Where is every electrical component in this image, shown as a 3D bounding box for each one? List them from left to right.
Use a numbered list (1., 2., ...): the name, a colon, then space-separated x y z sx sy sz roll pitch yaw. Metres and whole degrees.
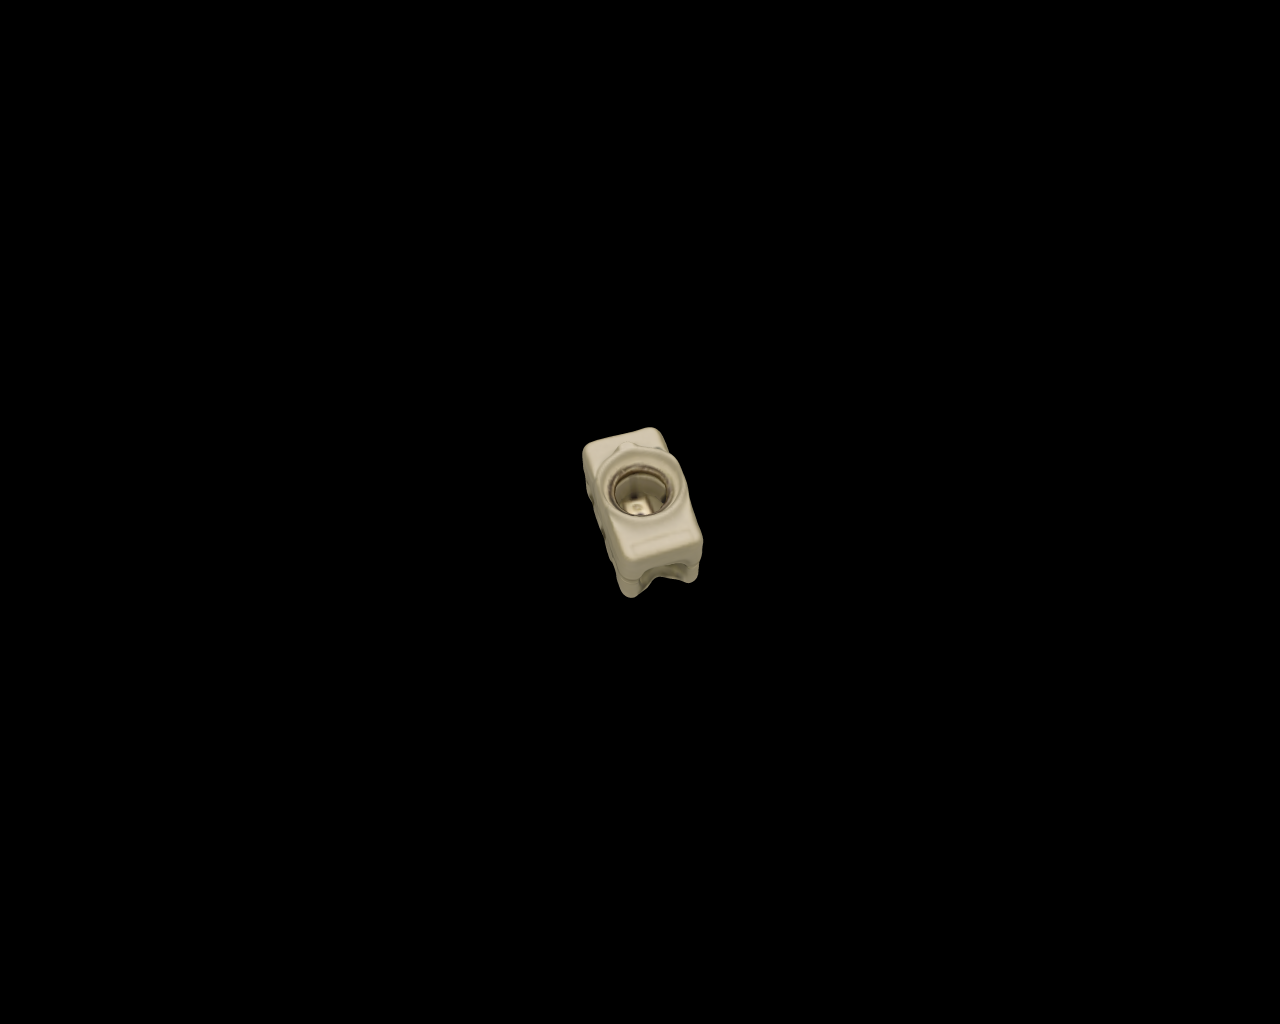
1. electrical component: 0.001 -0.003 0.650 0.050 0.089 0.055 -15 -32 -9
